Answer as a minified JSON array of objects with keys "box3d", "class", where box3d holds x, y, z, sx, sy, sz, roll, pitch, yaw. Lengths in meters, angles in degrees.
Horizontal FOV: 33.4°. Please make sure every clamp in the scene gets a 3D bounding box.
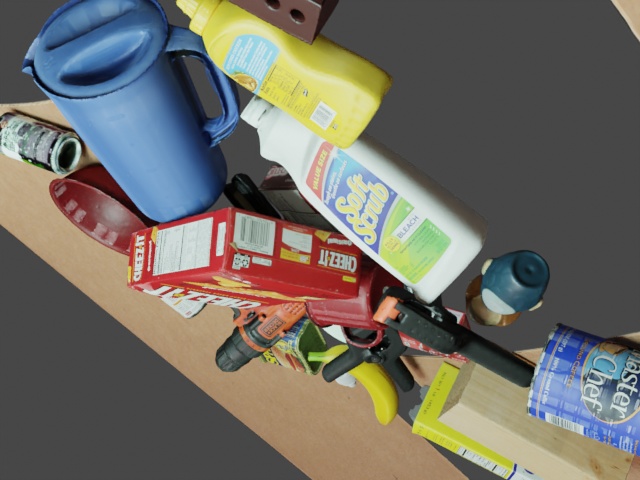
[{"box3d":[0.114,0.081,1.084,0.209,0.036,0.165,22,-167,-46],"class":"clamp"},{"box3d":[0.078,0.140,1.338,0.120,0.039,0.172,8,144,-11],"class":"clamp"}]

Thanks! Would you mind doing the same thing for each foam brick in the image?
[{"box3d":[-0.025,-0.200,0.824,0.078,0.051,0.053,29,155,4],"class":"foam brick"}]

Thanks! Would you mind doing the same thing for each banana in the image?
[{"box3d":[0.065,0.194,1.462,0.070,0.037,0.197,-15,135,33],"class":"banana"}]

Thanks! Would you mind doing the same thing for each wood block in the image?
[{"box3d":[0.255,0.213,1.242,0.206,0.090,0.091,29,155,2],"class":"wood block"}]

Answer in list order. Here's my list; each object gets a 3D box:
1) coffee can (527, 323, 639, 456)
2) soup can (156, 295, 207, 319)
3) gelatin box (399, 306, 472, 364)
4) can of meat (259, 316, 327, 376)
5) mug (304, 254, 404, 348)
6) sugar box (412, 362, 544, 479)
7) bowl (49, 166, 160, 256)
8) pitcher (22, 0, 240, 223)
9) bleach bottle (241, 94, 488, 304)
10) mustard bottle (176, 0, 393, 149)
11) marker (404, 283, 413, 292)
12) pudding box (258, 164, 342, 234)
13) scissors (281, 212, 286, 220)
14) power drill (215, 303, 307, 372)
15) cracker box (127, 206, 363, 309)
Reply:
[{"box3d":[0.293,0.154,1.075,0.140,0.102,0.103,18,153,24],"class":"coffee can"},{"box3d":[-0.200,0.053,1.464,0.102,0.068,0.069,40,153,-20],"class":"soup can"},{"box3d":[0.132,0.104,1.243,0.089,0.030,0.073,14,149,29],"class":"gelatin box"},{"box3d":[-0.044,0.138,1.467,0.084,0.057,0.102,13,151,27],"class":"can of meat"},{"box3d":[0.042,0.068,1.192,0.082,0.093,0.117,4,113,35],"class":"mug"},{"box3d":[0.212,0.233,1.322,0.176,0.093,0.048,24,154,12],"class":"sugar box"},{"box3d":[-0.263,-0.045,1.365,0.162,0.055,0.162,25,154,12],"class":"bowl"},{"box3d":[-0.164,-0.121,1.049,0.149,0.145,0.242,39,166,30],"class":"pitcher"},{"box3d":[0.032,-0.049,1.006,0.250,0.068,0.103,35,123,-7],"class":"bleach bottle"},{"box3d":[-0.037,-0.157,0.910,0.191,0.058,0.096,32,154,-4],"class":"mustard bottle"},{"box3d":[0.097,0.034,1.164,0.020,0.020,0.121,18,152,25],"class":"marker"},{"box3d":[0.004,-0.039,1.109,0.114,0.039,0.090,4,146,47],"class":"pudding box"},{"box3d":[-0.008,0.002,1.222,0.096,0.016,0.202,22,154,14],"class":"scissors"},{"box3d":[-0.122,0.070,1.345,0.187,0.057,0.185,39,118,-16],"class":"power drill"},{"box3d":[-0.083,0.026,1.125,0.163,0.072,0.214,13,166,-34],"class":"cracker box"}]
